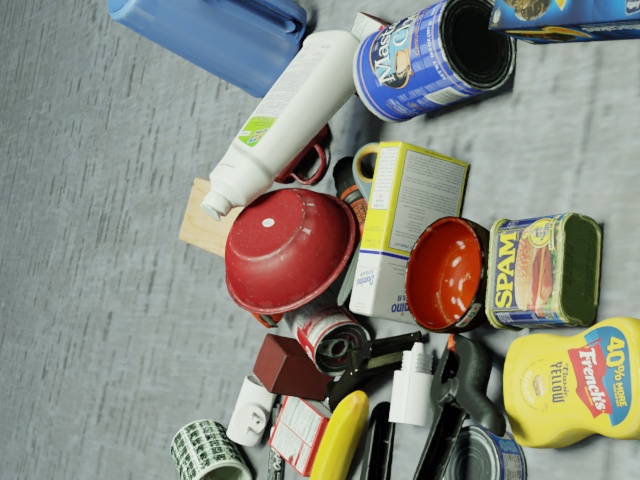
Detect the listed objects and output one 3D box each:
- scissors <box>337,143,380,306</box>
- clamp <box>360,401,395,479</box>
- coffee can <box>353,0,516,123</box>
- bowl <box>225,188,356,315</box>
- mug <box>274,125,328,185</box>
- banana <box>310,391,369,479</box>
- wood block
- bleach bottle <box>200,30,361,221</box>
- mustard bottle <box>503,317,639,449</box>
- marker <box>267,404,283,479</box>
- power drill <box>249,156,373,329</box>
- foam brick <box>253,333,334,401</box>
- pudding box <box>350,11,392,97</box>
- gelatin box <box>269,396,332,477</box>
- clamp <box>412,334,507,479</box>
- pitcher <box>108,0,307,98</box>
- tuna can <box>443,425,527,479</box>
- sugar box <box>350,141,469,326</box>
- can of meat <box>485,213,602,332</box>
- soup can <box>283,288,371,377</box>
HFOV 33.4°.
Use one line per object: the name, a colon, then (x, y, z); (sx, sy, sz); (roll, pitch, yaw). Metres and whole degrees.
scissors: (0.044, -0.029, 1.120); (0.096, 0.016, 0.201); (31, 69, 24)
clamp: (0.050, 0.281, 1.090); (0.210, 0.036, 0.164); (-61, 27, 27)
coffee can: (0.115, -0.186, 1.100); (0.141, 0.102, 0.103); (-13, 68, 54)
bowl: (-0.044, -0.002, 1.141); (0.162, 0.055, 0.162); (-18, 47, 20)
mug: (-0.037, -0.122, 1.333); (0.117, 0.093, 0.082); (50, 120, 15)
banana: (0.018, 0.234, 1.134); (0.069, 0.037, 0.198); (-101, 26, -67)
wood block: (-0.088, -0.016, 1.359); (0.206, 0.090, 0.090); (19, 94, 58)
bleach bottle: (-0.046, -0.123, 1.178); (0.250, 0.068, 0.103); (-51, 26, -17)
mustard bottle: (0.233, 0.113, 0.855); (0.192, 0.058, 0.096); (-21, 62, 52)
marker: (-0.052, 0.256, 1.270); (0.020, 0.020, 0.121); (-16, 66, 54)
power drill: (-0.008, 0.001, 1.196); (0.188, 0.057, 0.184); (-32, 40, 12)
foam brick: (-0.028, 0.146, 1.220); (0.053, 0.078, 0.051); (44, 114, 53)
pudding box: (0.066, -0.208, 1.243); (0.114, 0.039, 0.090); (46, 118, 55)
gelatin box: (-0.017, 0.221, 1.220); (0.089, 0.030, 0.073); (29, 102, 56)
clamp: (0.121, 0.155, 0.971); (0.120, 0.039, 0.171); (-48, 14, 25)
pitcher: (-0.146, -0.297, 1.407); (0.149, 0.242, 0.145); (-58, 35, 16)
tuna can: (0.146, 0.213, 0.973); (0.086, 0.033, 0.086); (-26, 58, 50)
sugar box: (0.090, -0.004, 1.081); (0.048, 0.093, 0.176); (9, 86, 58)
can of meat: (0.198, 0.029, 0.941); (0.084, 0.057, 0.102); (-8, 73, 52)
soup can: (0.005, 0.097, 1.198); (0.102, 0.068, 0.068); (48, 119, 53)
